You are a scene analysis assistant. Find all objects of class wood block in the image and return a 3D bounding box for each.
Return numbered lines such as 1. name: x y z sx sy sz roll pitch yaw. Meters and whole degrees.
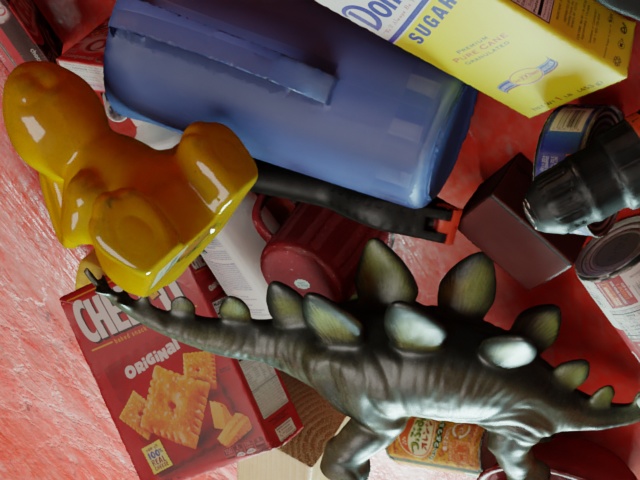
1. wood block: -0.030 0.244 1.151 0.091 0.090 0.206 24 141 17

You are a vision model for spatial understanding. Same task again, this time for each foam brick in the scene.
1. foam brick: 0.148 -0.012 0.773 0.078 0.053 0.051 41 143 -3

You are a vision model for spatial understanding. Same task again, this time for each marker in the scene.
1. marker: -0.173 -0.117 0.895 0.020 0.020 0.121 53 178 -20

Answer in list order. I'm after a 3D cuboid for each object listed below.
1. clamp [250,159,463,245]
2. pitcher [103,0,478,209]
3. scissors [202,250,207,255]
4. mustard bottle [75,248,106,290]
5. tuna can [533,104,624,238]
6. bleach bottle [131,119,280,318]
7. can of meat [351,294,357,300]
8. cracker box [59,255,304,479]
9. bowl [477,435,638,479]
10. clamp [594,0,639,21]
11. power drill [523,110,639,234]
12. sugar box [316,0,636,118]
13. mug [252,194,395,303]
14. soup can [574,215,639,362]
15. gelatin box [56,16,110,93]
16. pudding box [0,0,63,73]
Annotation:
1. clamp: 0.018 -0.035 0.790 0.172 0.120 0.039 21 114 34
2. pitcher: -0.022 -0.111 0.737 0.243 0.149 0.145 22 139 15
3. scissors: -0.166 -0.038 0.978 0.202 0.016 0.096 10 128 58
4. mustard bottle: -0.163 0.081 1.112 0.192 0.058 0.096 24 134 17
5. tuna can: 0.170 -0.046 0.694 0.034 0.086 0.086 8 134 35
6. bleach bottle: -0.084 -0.021 0.935 0.103 0.068 0.250 1 129 56
7. can of meat: 0.033 0.099 0.978 0.102 0.057 0.084 -13 122 45
8. cracker box: -0.136 0.119 1.028 0.164 0.072 0.214 -23 92 28
9. bowl: 0.222 0.219 0.939 0.162 0.055 0.162 19 147 12
10. clamp: 0.153 -0.185 0.569 0.165 0.036 0.210 -23 123 21
11. power drill: 0.234 -0.006 0.647 0.184 0.057 0.187 -27 122 10
12. sugar box: 0.090 -0.136 0.633 0.176 0.048 0.093 21 160 -23
13. mug: -0.006 0.001 0.885 0.117 0.081 0.093 41 143 -5
14. soup can: 0.234 0.042 0.748 0.069 0.068 0.102 -20 115 48
15. gelatin box: -0.153 -0.148 0.854 0.089 0.073 0.030 12 135 30
16. pudding box: -0.253 -0.178 0.880 0.090 0.039 0.113 59 180 -25
